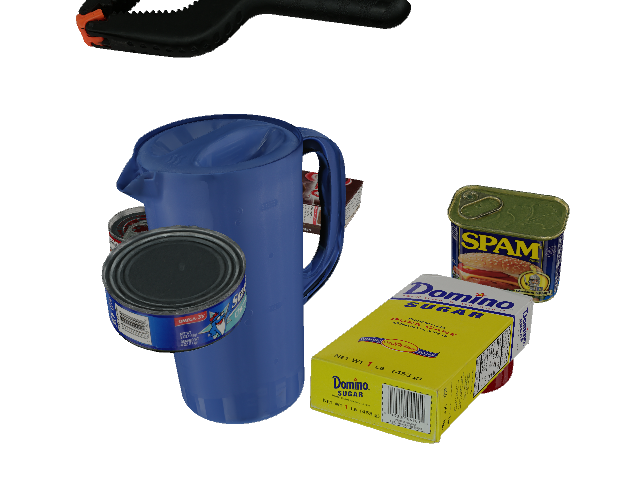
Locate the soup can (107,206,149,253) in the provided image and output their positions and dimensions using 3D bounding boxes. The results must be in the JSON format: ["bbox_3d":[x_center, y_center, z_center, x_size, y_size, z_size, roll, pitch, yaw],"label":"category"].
[{"bbox_3d":[-0.177,0.026,1.078,0.068,0.102,0.068,1,32,-1],"label":"soup can"}]

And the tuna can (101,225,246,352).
[{"bbox_3d":[-0.087,0.029,0.645,0.086,0.034,0.086,0,36,0],"label":"tuna can"}]

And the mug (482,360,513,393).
[{"bbox_3d":[0.166,0.098,1.118,0.093,0.081,0.117,14,38,27],"label":"mug"}]

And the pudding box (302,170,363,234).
[{"bbox_3d":[-0.007,-0.044,1.200,0.090,0.039,0.113,10,24,12],"label":"pudding box"}]

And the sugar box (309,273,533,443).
[{"bbox_3d":[0.076,0.075,0.746,0.093,0.048,0.175,13,26,27],"label":"sugar box"}]

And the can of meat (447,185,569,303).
[{"bbox_3d":[0.165,0.005,0.947,0.102,0.084,0.057,9,43,17],"label":"can of meat"}]

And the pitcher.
[{"bbox_3d":[-0.064,0.023,0.884,0.149,0.243,0.144,5,28,17],"label":"pitcher"}]

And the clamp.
[{"bbox_3d":[-0.055,-0.170,0.702,0.210,0.164,0.036,-31,-17,-9],"label":"clamp"}]
